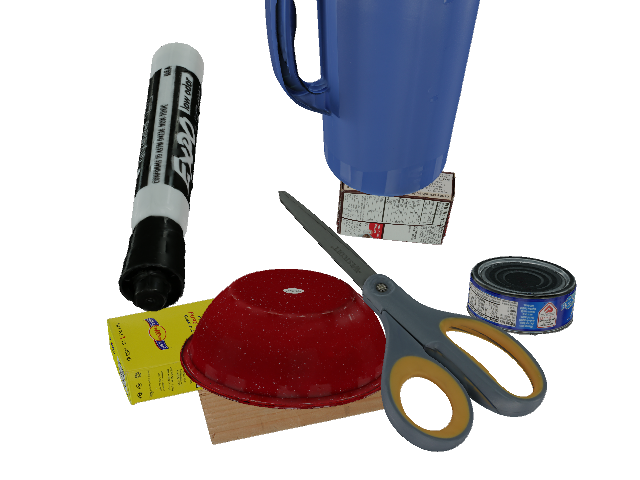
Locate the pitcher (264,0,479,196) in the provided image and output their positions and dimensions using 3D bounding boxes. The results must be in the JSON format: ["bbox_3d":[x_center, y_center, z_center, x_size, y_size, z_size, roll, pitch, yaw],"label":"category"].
[{"bbox_3d":[0.048,-0.151,0.850,0.149,0.243,0.144,16,48,13],"label":"pitcher"}]

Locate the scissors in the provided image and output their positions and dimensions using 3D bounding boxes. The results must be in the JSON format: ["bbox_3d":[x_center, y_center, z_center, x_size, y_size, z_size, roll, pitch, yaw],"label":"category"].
[{"bbox_3d":[0.028,0.045,0.592,0.202,0.016,0.096,31,53,22],"label":"scissors"}]

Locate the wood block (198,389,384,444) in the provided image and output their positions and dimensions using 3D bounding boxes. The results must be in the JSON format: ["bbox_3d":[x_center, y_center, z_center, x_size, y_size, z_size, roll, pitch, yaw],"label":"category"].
[{"bbox_3d":[-0.033,0.153,1.215,0.206,0.091,0.090,-11,26,-1],"label":"wood block"}]

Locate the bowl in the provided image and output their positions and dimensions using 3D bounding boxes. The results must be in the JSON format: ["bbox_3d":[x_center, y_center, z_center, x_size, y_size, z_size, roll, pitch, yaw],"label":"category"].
[{"bbox_3d":[-0.021,0.062,0.779,0.162,0.055,0.162,3,19,-1],"label":"bowl"}]

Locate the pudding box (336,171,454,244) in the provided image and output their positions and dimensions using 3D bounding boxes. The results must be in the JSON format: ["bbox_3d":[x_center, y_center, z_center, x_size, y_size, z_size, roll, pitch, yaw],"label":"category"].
[{"bbox_3d":[0.074,-0.037,1.070,0.113,0.039,0.090,4,-30,1],"label":"pudding box"}]

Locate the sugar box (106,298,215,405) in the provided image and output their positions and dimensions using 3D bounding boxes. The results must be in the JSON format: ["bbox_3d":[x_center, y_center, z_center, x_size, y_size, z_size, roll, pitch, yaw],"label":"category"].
[{"bbox_3d":[-0.105,0.096,1.008,0.176,0.048,0.093,-13,33,-16],"label":"sugar box"}]

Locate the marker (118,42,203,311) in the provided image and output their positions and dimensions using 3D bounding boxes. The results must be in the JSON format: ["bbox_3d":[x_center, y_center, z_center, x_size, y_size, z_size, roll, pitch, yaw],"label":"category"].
[{"bbox_3d":[-0.050,-0.024,0.345,0.020,0.020,0.121,0,43,-3],"label":"marker"}]

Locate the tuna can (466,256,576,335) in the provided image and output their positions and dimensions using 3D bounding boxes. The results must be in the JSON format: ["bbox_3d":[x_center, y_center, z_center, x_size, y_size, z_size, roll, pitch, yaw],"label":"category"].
[{"bbox_3d":[0.162,0.043,0.862,0.086,0.034,0.086,2,21,-1],"label":"tuna can"}]
